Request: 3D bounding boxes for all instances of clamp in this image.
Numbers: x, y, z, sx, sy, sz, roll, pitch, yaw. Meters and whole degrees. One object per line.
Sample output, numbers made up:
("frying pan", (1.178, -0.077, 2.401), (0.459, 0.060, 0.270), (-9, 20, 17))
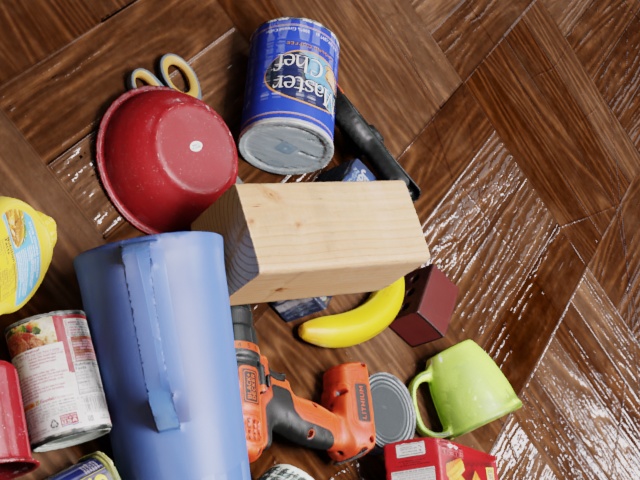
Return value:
("clamp", (0.058, -0.112, 1.245), (0.171, 0.039, 0.120), (49, 2, 2))

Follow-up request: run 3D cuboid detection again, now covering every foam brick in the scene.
("foam brick", (0.120, 0.076, 1.246), (0.051, 0.053, 0.078), (43, 46, -22))

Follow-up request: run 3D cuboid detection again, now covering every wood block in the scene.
("wood block", (-0.006, 0.002, 1.036), (0.205, 0.091, 0.090), (-4, 68, -38))

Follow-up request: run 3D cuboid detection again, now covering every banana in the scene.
("banana", (0.046, 0.076, 1.189), (0.069, 0.037, 0.197), (45, 42, 3))

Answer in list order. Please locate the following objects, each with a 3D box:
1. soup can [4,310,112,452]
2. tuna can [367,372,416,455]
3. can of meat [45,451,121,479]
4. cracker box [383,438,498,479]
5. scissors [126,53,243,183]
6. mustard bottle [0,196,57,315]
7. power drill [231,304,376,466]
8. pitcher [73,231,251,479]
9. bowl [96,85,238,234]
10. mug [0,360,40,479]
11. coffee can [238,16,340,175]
("soup can", (-0.215, 0.116, 0.878), (0.068, 0.069, 0.102), (-3, 70, -45))
("tuna can", (0.063, 0.188, 1.151), (0.086, 0.034, 0.086), (21, 58, -37))
("can of meat", (-0.197, 0.235, 0.855), (0.083, 0.058, 0.102), (-22, 87, -45))
("cracker box", (0.140, 0.322, 1.107), (0.164, 0.072, 0.213), (31, 49, -54))
("scissors", (-0.119, -0.118, 1.127), (0.201, 0.016, 0.096), (41, 48, -24))
("mustard bottle", (-0.266, 0.017, 0.861), (0.191, 0.058, 0.096), (-50, 139, -65))
("power drill", (-0.033, 0.142, 1.061), (0.187, 0.057, 0.184), (19, 54, -36))
("pitcher", (-0.131, 0.117, 0.916), (0.148, 0.145, 0.243), (1, 74, -48))
("bowl", (-0.136, -0.083, 1.049), (0.161, 0.055, 0.162), (13, 70, -38))
("mug", (-0.262, 0.143, 0.819), (0.117, 0.093, 0.081), (41, 33, -68))
("coffee can", (-0.033, -0.157, 1.166), (0.102, 0.103, 0.140), (26, 55, -35))
